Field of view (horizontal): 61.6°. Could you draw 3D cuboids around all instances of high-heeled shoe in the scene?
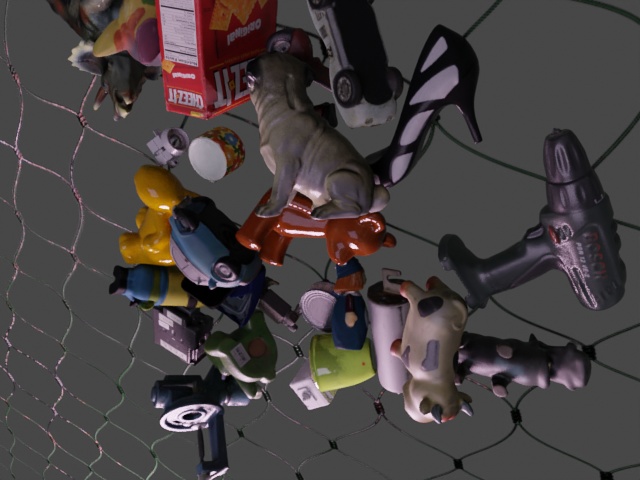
[{"bbox_3d":[0.089,-0.149,0.674,0.249,0.086,0.145,-21,100,35],"label":"high-heeled shoe"}]

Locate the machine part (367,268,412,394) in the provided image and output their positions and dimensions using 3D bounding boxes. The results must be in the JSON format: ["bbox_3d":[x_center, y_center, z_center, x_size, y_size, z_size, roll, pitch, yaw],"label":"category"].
[{"bbox_3d":[0.119,0.149,0.836,0.079,0.079,0.242,4,120,28],"label":"machine part"}]

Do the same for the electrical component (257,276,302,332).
[{"bbox_3d":[-0.072,0.112,0.945,0.102,0.045,0.078,37,158,8],"label":"electrical component"}]

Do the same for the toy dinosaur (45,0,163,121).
[{"bbox_3d":[-0.344,-0.362,0.768,0.192,0.131,0.404,-34,92,38],"label":"toy dinosaur"}]

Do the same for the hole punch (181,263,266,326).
[{"bbox_3d":[-0.153,0.073,0.918,0.142,0.116,0.092,24,160,44],"label":"hole punch"}]

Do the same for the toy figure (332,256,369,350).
[{"bbox_3d":[0.046,0.091,0.833,0.064,0.058,0.154,-10,76,57],"label":"toy figure"}]

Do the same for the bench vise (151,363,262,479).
[{"bbox_3d":[-0.209,0.346,1.033,0.223,0.241,0.129,17,131,-34],"label":"bench vise"}]

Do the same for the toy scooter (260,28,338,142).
[{"bbox_3d":[-0.010,-0.179,0.713,0.135,0.075,0.183,16,120,19],"label":"toy scooter"}]

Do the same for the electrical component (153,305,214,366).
[{"bbox_3d":[-0.276,0.173,1.081,0.115,0.058,0.134,27,128,16],"label":"electrical component"}]

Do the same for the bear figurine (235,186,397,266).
[{"bbox_3d":[0.000,-0.006,0.777,0.196,0.132,0.120,24,169,24],"label":"bear figurine"}]

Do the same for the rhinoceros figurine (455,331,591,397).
[{"bbox_3d":[0.270,0.170,0.746,0.190,0.112,0.073,-2,89,44],"label":"rhinoceros figurine"}]

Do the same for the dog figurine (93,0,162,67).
[{"bbox_3d":[-0.208,-0.318,0.638,0.109,0.219,0.191,13,165,15],"label":"dog figurine"}]

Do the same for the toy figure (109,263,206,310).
[{"bbox_3d":[-0.277,0.085,0.964,0.089,0.180,0.082,35,109,51],"label":"toy figure"}]

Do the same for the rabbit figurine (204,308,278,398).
[{"bbox_3d":[-0.150,0.212,1.025,0.159,0.121,0.170,51,148,-17],"label":"rabbit figurine"}]

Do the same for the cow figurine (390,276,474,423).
[{"bbox_3d":[0.158,0.161,0.738,0.127,0.085,0.194,-145,59,-60],"label":"cow figurine"}]

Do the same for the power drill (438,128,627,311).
[{"bbox_3d":[0.257,-0.004,0.672,0.207,0.086,0.231,-25,107,30],"label":"power drill"}]

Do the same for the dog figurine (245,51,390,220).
[{"bbox_3d":[-0.002,-0.126,0.640,0.172,0.121,0.190,1,102,-6],"label":"dog figurine"}]

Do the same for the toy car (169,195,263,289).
[{"bbox_3d":[-0.175,0.016,0.825,0.103,0.109,0.161,-40,103,24],"label":"toy car"}]

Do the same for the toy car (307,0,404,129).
[{"bbox_3d":[0.038,-0.230,0.624,0.056,0.073,0.201,-17,89,65],"label":"toy car"}]

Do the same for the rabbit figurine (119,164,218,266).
[{"bbox_3d":[-0.262,-0.042,0.906,0.163,0.122,0.173,12,124,16],"label":"rabbit figurine"}]
